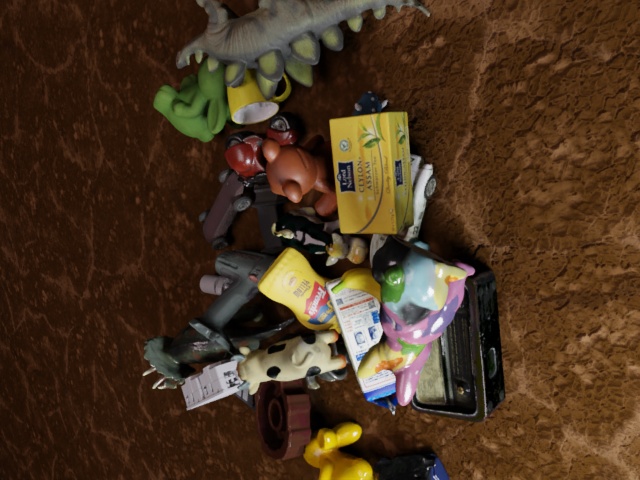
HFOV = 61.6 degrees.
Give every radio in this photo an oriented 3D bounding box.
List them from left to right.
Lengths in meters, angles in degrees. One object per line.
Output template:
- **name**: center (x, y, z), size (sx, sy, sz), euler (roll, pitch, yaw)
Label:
- **radio**: center (0.199, 0.150, 0.810), size (0.131, 0.073, 0.229), euler (0, 102, 42)

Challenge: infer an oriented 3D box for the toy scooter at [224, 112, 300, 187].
- **toy scooter**: center (-0.103, -0.147, 0.998), size (0.184, 0.075, 0.135), euler (-14, 88, 39)

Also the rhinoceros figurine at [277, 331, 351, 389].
- **rhinoceros figurine**: center (-0.004, 0.218, 1.020), size (0.190, 0.073, 0.112), euler (-4, 88, 44)

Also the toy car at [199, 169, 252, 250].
- **toy car**: center (-0.196, -0.063, 1.121), size (0.202, 0.053, 0.089), euler (-53, 56, 41)

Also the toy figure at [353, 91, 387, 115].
- **toy figure**: center (0.075, -0.152, 0.844), size (0.058, 0.064, 0.154), euler (2, 101, 36)

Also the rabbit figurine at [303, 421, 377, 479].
- **rabbit figurine**: center (0.021, 0.425, 1.024), size (0.173, 0.122, 0.162), euler (34, 122, 53)

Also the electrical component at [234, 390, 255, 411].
- **electrical component**: center (-0.158, 0.335, 1.201), size (0.075, 0.048, 0.119), euler (27, 117, 36)

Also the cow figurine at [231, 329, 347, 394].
- **cow figurine**: center (-0.066, 0.214, 0.941), size (0.195, 0.127, 0.085), euler (-23, 73, 40)

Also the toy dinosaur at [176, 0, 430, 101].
- **toy dinosaur**: center (-0.061, -0.342, 0.869), size (0.472, 0.105, 0.198), euler (-11, 86, 30)

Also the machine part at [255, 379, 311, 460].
- **machine part**: center (-0.076, 0.352, 1.086), size (0.179, 0.056, 0.179), euler (-10, 79, 60)

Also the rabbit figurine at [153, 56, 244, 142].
- **rabbit figurine**: center (-0.224, -0.275, 1.041), size (0.170, 0.121, 0.159), euler (-38, 83, 44)

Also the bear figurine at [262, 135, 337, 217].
- **bear figurine**: center (-0.026, -0.099, 0.861), size (0.132, 0.196, 0.120), euler (-39, 78, 42)

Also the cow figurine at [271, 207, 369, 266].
- **cow figurine**: center (-0.001, -0.004, 0.932), size (0.168, 0.098, 0.068), euler (24, 110, 36)

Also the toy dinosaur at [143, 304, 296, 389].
- **toy dinosaur**: center (-0.243, 0.220, 1.148), size (0.405, 0.192, 0.131), euler (-30, 83, 44)

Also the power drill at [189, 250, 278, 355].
- **power drill**: center (-0.143, 0.112, 1.037), size (0.232, 0.085, 0.207), euler (19, 71, 36)

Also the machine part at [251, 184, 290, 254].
- **machine part**: center (-0.094, -0.042, 1.046), size (0.084, 0.039, 0.138), euler (0, 100, 37)

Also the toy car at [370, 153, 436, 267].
- **toy car**: center (0.126, -0.035, 0.836), size (0.074, 0.056, 0.201), euler (25, 118, 35)

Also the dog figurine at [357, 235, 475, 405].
- **dog figurine**: center (0.112, 0.112, 0.719), size (0.109, 0.191, 0.219), euler (25, 100, 27)

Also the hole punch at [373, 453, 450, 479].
- **hole punch**: center (0.168, 0.429, 0.920), size (0.142, 0.092, 0.116), euler (-31, 50, 45)

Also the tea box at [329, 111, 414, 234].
- **tea box**: center (0.077, -0.097, 0.778), size (0.098, 0.068, 0.169), euler (0, 103, 34)
